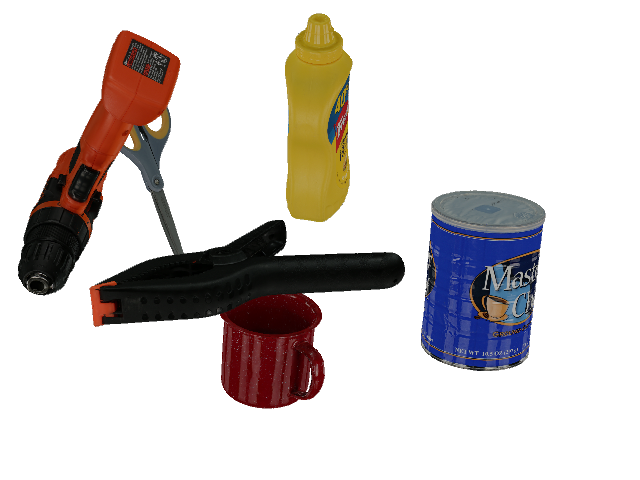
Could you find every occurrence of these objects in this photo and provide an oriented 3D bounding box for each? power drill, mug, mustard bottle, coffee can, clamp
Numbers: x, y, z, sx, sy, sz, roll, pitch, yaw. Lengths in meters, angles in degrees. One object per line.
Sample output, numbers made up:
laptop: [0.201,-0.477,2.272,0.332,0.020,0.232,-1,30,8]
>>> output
power drill: [-0.185,-0.065,0.871,0.057,0.188,0.184,26,32,-19]
mug: [-0.040,0.103,0.967,0.117,0.081,0.093,26,32,37]
mustard bottle: [-0.002,-0.116,0.958,0.058,0.192,0.096,10,44,11]
coffee can: [0.149,0.035,0.988,0.103,0.140,0.103,2,20,-1]
clamp: [-0.057,0.025,0.749,0.209,0.036,0.165,-15,18,-39]

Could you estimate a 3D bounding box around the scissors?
scissors: [-0.176,-0.079,1.185,0.016,0.201,0.096,-16,19,46]
